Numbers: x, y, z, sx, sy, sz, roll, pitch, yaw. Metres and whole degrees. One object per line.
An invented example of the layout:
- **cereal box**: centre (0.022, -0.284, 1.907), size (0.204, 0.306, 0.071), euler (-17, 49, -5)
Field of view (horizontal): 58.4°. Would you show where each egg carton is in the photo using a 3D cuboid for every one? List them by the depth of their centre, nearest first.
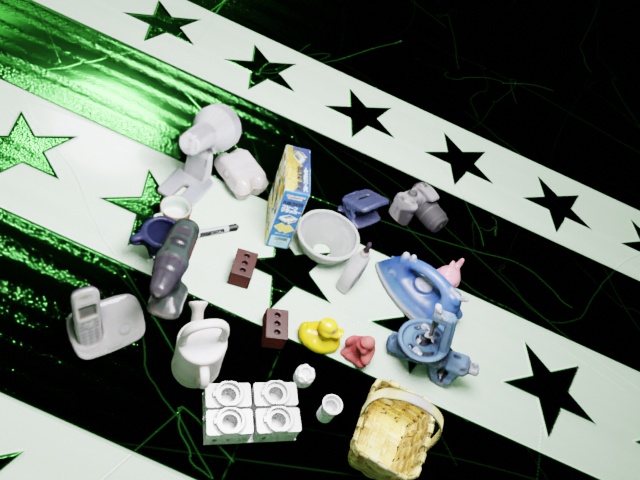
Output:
- **egg carton**: centre (-0.214, -0.179, 1.540), size (0.107, 0.069, 0.150), euler (-23, 64, -34)

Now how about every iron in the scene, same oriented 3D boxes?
- **iron**: centre (0.255, 0.109, 1.443), size (0.258, 0.141, 0.119), euler (43, 50, 15)

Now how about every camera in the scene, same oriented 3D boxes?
- **camera**: centre (0.297, -0.089, 1.648), size (0.143, 0.100, 0.136), euler (-22, 63, -34)

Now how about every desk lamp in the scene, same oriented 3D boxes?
- **desk lamp**: centre (-0.299, -0.217, 1.441), size (0.118, 0.213, 0.203), euler (29, 48, 3)

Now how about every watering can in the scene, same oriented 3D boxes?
- **watering can**: centre (-0.238, 0.203, 1.136), size (0.101, 0.194, 0.172), euler (-21, 62, -33)

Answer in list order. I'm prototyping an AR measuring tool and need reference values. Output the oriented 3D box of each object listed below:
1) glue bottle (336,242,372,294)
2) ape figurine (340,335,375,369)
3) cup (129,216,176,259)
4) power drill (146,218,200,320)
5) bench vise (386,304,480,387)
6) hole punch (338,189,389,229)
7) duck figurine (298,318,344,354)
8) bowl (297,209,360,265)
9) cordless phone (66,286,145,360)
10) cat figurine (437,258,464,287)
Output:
- **glue bottle**: centre (0.093, 0.060, 1.398), size (0.037, 0.173, 0.078), euler (39, 49, 12)
- **ape figurine**: centre (0.097, 0.246, 1.303), size (0.076, 0.092, 0.077), euler (-1, 53, -22)
- **cup**: centre (-0.376, 0.010, 1.306), size (0.118, 0.095, 0.091), euler (-13, 58, -29)
- **power drill**: centre (-0.312, 0.075, 1.202), size (0.076, 0.208, 0.229), euler (16, 49, -8)
- **bench vise**: centre (0.278, 0.227, 1.303), size (0.207, 0.219, 0.121), euler (15, 49, -9)
- **hole punch**: centre (0.120, -0.100, 1.593), size (0.109, 0.091, 0.101), euler (-22, 63, -34)
- **duck figurine**: centre (0.006, 0.207, 1.303), size (0.104, 0.086, 0.077), euler (21, 48, -4)
- **bowl**: centre (0.014, 0.005, 1.477), size (0.168, 0.074, 0.167), euler (11, 50, -13)
- **cordless phone**: centre (-0.418, 0.143, 1.120), size (0.148, 0.185, 0.094), euler (-23, 64, -34)
- **cat figurine**: centre (0.340, 0.092, 1.506), size (0.067, 0.117, 0.128), euler (42, 50, 15)
